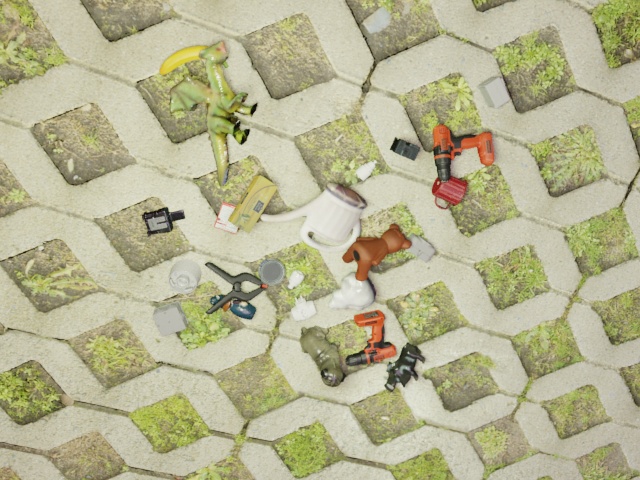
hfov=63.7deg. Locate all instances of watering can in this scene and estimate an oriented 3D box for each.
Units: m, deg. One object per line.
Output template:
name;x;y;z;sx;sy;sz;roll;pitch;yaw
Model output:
watering can;0.005;-0.081;1.602;0.345;0.106;0.222;23;105;-32

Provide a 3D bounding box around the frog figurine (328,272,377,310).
frog figurine;0.100;0.181;1.705;0.160;0.125;0.134;-30;129;-9

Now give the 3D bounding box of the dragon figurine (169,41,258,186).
dragon figurine;-0.328;-0.373;1.508;0.243;0.124;0.403;26;115;4
